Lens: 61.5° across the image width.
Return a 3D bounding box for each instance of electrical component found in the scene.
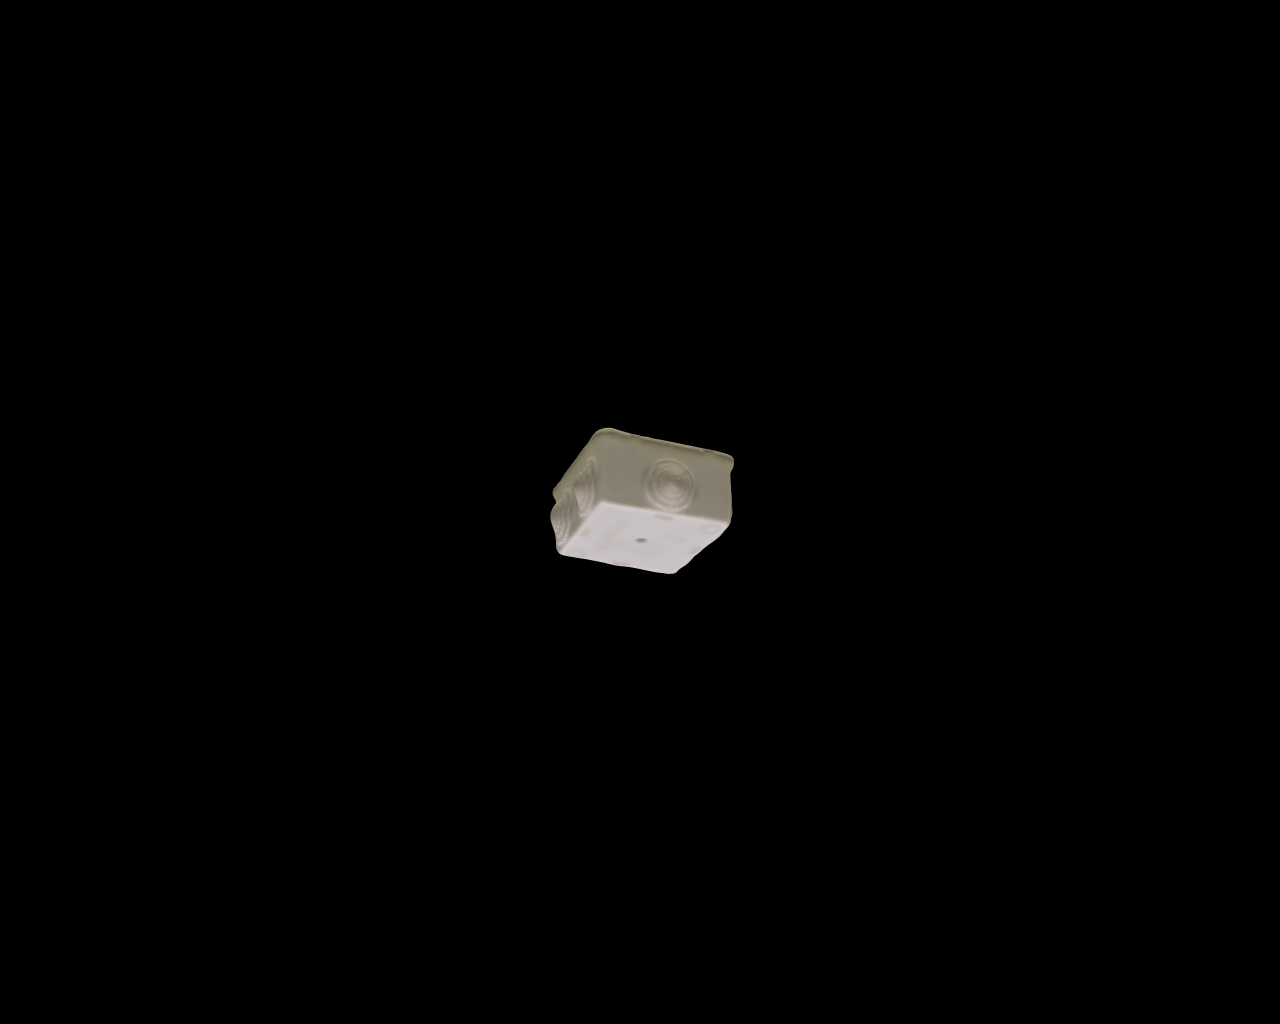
[{"bbox_3d":[0.001,-0.003,0.650,0.100,0.048,0.099,11,-29,-21],"label":"electrical component"}]
